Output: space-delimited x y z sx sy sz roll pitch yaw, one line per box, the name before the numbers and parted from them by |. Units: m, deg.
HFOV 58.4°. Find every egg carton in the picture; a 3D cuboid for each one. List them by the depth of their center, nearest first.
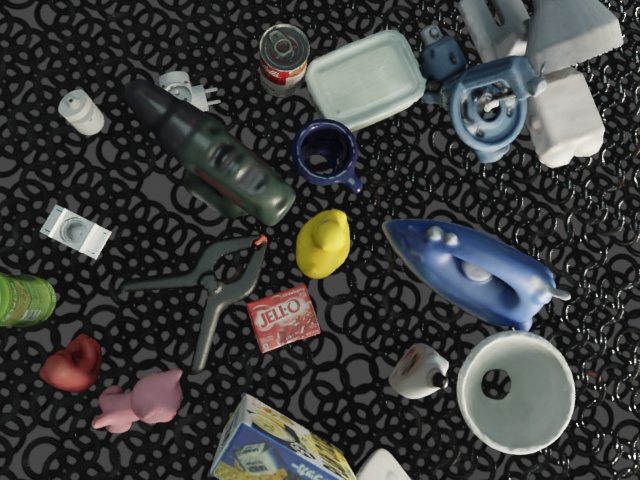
egg carton | 0.362 -0.190 0.876 0.107 0.069 0.150 -20 86 -8

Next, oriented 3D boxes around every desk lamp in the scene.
desk lamp | 0.306 -0.314 0.811 0.118 0.213 0.203 -24 86 -8

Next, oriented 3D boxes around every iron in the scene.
iron | 0.212 0.030 0.795 0.258 0.141 0.119 27 81 -2

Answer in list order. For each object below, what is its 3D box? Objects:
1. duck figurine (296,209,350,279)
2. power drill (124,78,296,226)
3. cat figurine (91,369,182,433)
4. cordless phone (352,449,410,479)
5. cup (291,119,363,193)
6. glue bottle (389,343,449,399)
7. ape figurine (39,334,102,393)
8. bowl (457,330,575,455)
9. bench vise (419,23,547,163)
duck figurine | 0.007 0.003 0.803 0.077 0.086 0.105 26 81 -2
power drill | -0.137 -0.096 0.737 0.229 0.208 0.076 35 81 -1
cat figurine | -0.229 0.210 0.735 0.128 0.117 0.067 -20 85 -8
cordless phone | 0.100 0.356 0.720 0.094 0.185 0.147 -38 88 -9
cup | 0.012 -0.106 0.813 0.092 0.095 0.118 -44 89 -9
glue bottle | 0.138 0.176 0.752 0.037 0.173 0.078 34 81 -1
ape figurine | -0.327 0.164 0.742 0.078 0.092 0.076 -14 85 -8
bowl | 0.266 0.211 0.813 0.167 0.074 0.167 1 83 -6
bench vise | 0.208 -0.210 0.784 0.207 0.219 0.121 36 81 -1
